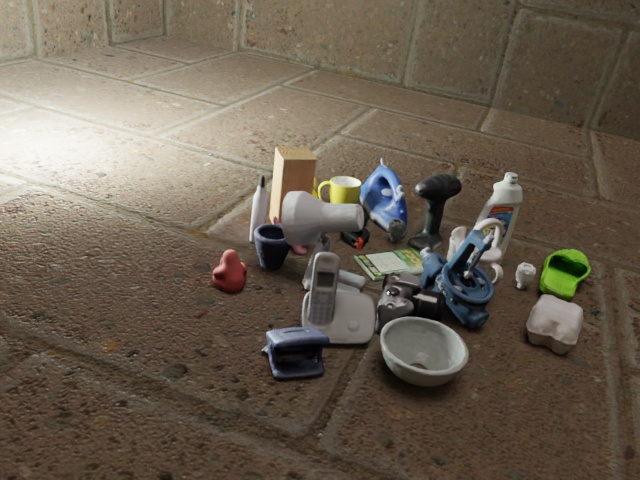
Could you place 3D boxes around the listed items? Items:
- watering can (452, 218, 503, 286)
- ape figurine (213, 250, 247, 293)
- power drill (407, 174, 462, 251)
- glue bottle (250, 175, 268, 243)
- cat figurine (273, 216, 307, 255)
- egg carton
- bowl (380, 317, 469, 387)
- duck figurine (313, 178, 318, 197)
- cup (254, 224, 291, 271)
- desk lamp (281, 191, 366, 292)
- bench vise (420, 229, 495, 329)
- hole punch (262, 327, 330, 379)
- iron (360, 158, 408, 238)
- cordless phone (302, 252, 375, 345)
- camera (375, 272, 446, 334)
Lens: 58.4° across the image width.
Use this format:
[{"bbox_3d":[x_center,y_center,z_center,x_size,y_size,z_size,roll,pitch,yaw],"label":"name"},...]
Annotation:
[{"bbox_3d":[0.367,0.032,1.343,0.172,0.194,0.101,30,36,34],"label":"watering can"},{"bbox_3d":[-0.194,0.062,1.245,0.078,0.092,0.076,-3,31,-19],"label":"ape figurine"},{"bbox_3d":[0.297,-0.080,1.511,0.075,0.208,0.230,24,33,27],"label":"power drill"},{"bbox_3d":[-0.149,-0.082,1.431,0.037,0.173,0.078,6,29,-4],"label":"glue bottle"},{"bbox_3d":[-0.059,-0.031,1.421,0.128,0.118,0.067,7,29,-3],"label":"cat figurine"},{"bbox_3d":[0.510,0.180,1.246,0.107,0.069,0.151,21,31,22],"label":"egg carton"},{"bbox_3d":[0.189,0.222,1.078,0.167,0.075,0.167,7,29,-3],"label":"bowl"},{"bbox_3d":[-0.042,-0.150,1.673,0.077,0.086,0.105,20,31,20],"label":"duck figurine"},{"bbox_3d":[-0.104,0.017,1.346,0.091,0.095,0.118,22,32,24],"label":"cup"},{"bbox_3d":[0.012,0.005,1.277,0.203,0.213,0.118,15,29,11],"label":"desk lamp"},{"bbox_3d":[0.293,0.060,1.247,0.206,0.220,0.122,27,34,30],"label":"bench vise"},{"bbox_3d":[-0.045,0.191,1.053,0.109,0.091,0.101,-2,30,-18],"label":"hole punch"},{"bbox_3d":[0.203,-0.128,1.642,0.119,0.141,0.257,-1,30,-17],"label":"iron"},{"bbox_3d":[0.042,0.112,1.121,0.148,0.185,0.094,3,29,-10],"label":"cordless phone"},{"bbox_3d":[0.194,0.133,1.212,0.136,0.101,0.143,12,29,7],"label":"camera"}]
